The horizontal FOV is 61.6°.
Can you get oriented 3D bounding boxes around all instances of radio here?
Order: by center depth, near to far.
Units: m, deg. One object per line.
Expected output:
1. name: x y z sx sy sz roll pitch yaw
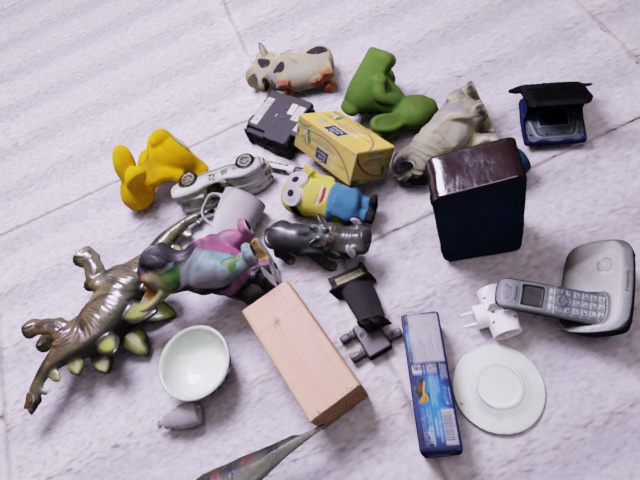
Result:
1. radio: 0.238 -0.050 0.819 0.131 0.229 0.073 -12 60 13

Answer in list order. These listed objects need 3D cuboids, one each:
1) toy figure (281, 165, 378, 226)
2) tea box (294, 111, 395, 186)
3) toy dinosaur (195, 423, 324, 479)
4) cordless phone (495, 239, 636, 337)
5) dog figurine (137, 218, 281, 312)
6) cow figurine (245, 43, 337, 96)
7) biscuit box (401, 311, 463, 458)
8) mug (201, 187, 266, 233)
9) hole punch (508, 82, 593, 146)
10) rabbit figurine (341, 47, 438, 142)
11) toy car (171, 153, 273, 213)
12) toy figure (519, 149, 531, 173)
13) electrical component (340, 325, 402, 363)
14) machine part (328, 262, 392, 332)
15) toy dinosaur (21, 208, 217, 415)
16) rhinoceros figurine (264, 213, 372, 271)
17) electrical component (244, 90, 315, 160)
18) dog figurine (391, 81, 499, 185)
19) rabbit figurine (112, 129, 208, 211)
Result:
1. toy figure: 0.014 -0.066 0.968 0.180 0.089 0.082 15 53 11
2. tea box: 0.042 -0.173 0.987 0.098 0.068 0.170 -17 44 -38
3. toy dinosaur: -0.159 0.410 0.746 0.192 0.131 0.405 21 64 22
4. cordless phone: 0.361 0.062 0.801 0.184 0.088 0.146 11 66 15
5. dog figurine: -0.193 0.062 0.897 0.219 0.191 0.109 -23 44 7
6. cow figurine: -0.066 -0.363 1.140 0.195 0.085 0.127 -10 67 11
7. biscuit box: 0.163 0.211 0.794 0.059 0.062 0.203 -8 62 8
8. mug: -0.170 -0.038 0.993 0.110 0.081 0.107 21 76 -1
9. hole punch: 0.416 -0.228 0.959 0.142 0.092 0.116 -3 33 16
10. rabbit figurine: 0.137 -0.260 1.021 0.170 0.121 0.159 30 76 10
11. toy car: -0.188 -0.109 1.042 0.202 0.073 0.056 -17 57 5
12. toy figure: 0.289 -0.098 0.929 0.154 0.057 0.064 -33 54 1
13. electrical component: 0.083 0.156 0.866 0.094 0.021 0.063 -29 59 -2
14. machine part: 0.066 0.094 0.882 0.084 0.039 0.139 -22 40 -7
15. toy dinosaur: -0.358 0.101 0.964 0.199 0.105 0.471 24 68 16
16. rhinoceros figurine: -0.002 -0.003 0.920 0.191 0.112 0.073 4 62 25
17. electrical component: -0.069 -0.230 1.086 0.134 0.058 0.115 27 74 24
18. dog figurine: 0.215 -0.192 0.983 0.191 0.121 0.172 -24 21 22
19. rabbit figurine: -0.330 -0.127 1.059 0.173 0.162 0.122 -46 73 8
